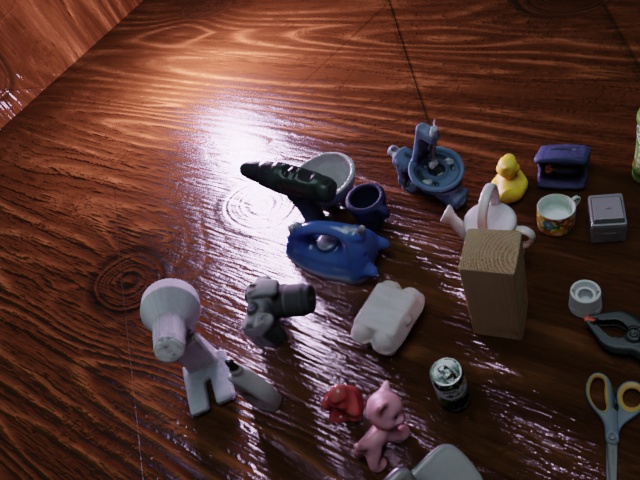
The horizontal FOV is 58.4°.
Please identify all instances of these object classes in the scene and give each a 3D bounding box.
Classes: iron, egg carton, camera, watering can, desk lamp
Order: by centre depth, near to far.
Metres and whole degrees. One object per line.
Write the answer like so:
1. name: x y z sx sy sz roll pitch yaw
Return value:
1. watering can: 0.319 -0.026 1.099 0.172 0.195 0.101 -7 49 19
2. egg carton: 0.133 0.150 1.114 0.107 0.070 0.150 17 60 34
3. desk lamp: -0.267 0.207 1.141 0.118 0.214 0.202 -27 46 0
4. camera: -0.085 0.137 1.200 0.136 0.101 0.143 -7 49 19
5. iron: 0.011 0.004 1.245 0.257 0.142 0.119 6 54 28

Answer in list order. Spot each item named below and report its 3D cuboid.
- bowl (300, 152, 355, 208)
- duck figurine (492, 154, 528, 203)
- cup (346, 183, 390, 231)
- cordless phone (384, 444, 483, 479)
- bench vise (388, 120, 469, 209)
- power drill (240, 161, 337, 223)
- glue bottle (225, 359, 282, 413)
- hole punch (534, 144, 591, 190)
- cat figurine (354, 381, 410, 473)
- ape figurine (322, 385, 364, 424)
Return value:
1. bowl: 0.016 -0.134 1.410 0.167 0.075 0.167 -12 47 14
2. duck figurine: 0.405 -0.139 1.234 0.077 0.086 0.104 1 52 25
3. cup: 0.121 -0.062 1.286 0.092 0.095 0.117 -43 48 -15
4. cordless phone: 0.160 0.359 0.840 0.148 0.185 0.093 -44 48 -16
5. bench vise: 0.217 -0.173 1.253 0.206 0.220 0.122 14 58 33
6. power drill: -0.056 -0.094 1.314 0.228 0.209 0.076 8 55 29
7. glue bottle: -0.135 0.264 1.062 0.077 0.174 0.037 6 54 28
8. hole punch: 0.511 -0.170 1.211 0.108 0.091 0.101 6 54 28
9. cat figurine: 0.099 0.308 0.959 0.067 0.118 0.128 25 65 38
10. ape figurine: 0.039 0.287 1.021 0.076 0.092 0.077 -45 48 -16
